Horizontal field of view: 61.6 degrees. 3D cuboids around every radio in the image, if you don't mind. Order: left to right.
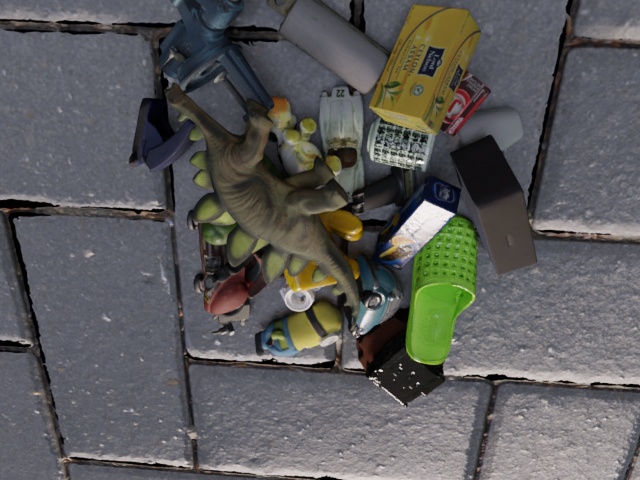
[{"bbox_3d":[0.280,-0.051,0.860,0.073,0.131,0.229,-22,143,13],"label":"radio"}]

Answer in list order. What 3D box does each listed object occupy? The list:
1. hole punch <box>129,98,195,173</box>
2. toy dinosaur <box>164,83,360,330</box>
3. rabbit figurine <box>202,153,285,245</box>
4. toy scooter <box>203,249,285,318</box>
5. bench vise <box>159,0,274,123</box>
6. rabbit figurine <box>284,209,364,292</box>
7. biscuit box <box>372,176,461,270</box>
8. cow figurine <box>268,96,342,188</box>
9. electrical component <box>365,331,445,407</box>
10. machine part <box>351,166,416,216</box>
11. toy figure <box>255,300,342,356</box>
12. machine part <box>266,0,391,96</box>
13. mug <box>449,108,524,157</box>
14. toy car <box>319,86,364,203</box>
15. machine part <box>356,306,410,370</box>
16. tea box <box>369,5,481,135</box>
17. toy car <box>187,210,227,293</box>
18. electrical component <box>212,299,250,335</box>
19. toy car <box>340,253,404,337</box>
[{"bbox_3d":[-0.253,-0.168,0.897,0.092,0.142,0.115,17,104,-8],"label":"hole punch"},{"bbox_3d":[-0.060,-0.041,0.804,0.198,0.105,0.471,-41,109,15],"label":"toy dinosaur"},{"bbox_3d":[-0.136,-0.066,0.918,0.170,0.159,0.121,-40,105,1],"label":"rabbit figurine"},{"bbox_3d":[-0.139,0.056,0.969,0.184,0.075,0.135,-34,147,-16],"label":"toy scooter"},{"bbox_3d":[-0.143,-0.275,0.821,0.224,0.129,0.240,-29,101,35],"label":"bench vise"},{"bbox_3d":[-0.002,-0.003,0.953,0.162,0.122,0.173,-17,80,5],"label":"rabbit figurine"},{"bbox_3d":[0.160,-0.025,0.915,0.063,0.059,0.202,24,144,-7],"label":"biscuit box"},{"bbox_3d":[-0.043,-0.154,0.898,0.167,0.068,0.098,57,150,8],"label":"cow figurine"},{"bbox_3d":[0.171,0.242,1.029,0.115,0.058,0.134,38,114,-13],"label":"electrical component"},{"bbox_3d":[0.114,-0.083,0.925,0.139,0.039,0.084,-25,122,-25],"label":"machine part"},{"bbox_3d":[-0.044,0.179,1.065,0.180,0.082,0.089,-15,115,14],"label":"toy figure"},{"bbox_3d":[0.024,-0.304,0.835,0.243,0.079,0.079,32,113,-11],"label":"machine part"},{"bbox_3d":[0.277,-0.164,0.879,0.107,0.081,0.109,-21,104,7],"label":"mug"},{"bbox_3d":[0.038,-0.158,0.913,0.074,0.056,0.201,-1,115,5],"label":"toy car"},{"bbox_3d":[0.162,0.217,1.080,0.179,0.056,0.179,2,115,5],"label":"machine part"},{"bbox_3d":[0.157,-0.254,0.801,0.098,0.068,0.169,23,90,36],"label":"tea box"},{"bbox_3d":[-0.201,0.025,1.022,0.089,0.053,0.201,3,117,7],"label":"toy car"},{"bbox_3d":[-0.175,0.147,1.056,0.078,0.045,0.102,-3,139,-19],"label":"electrical component"},{"bbox_3d":[0.104,0.107,1.010,0.103,0.109,0.161,0,127,-16],"label":"toy car"}]
